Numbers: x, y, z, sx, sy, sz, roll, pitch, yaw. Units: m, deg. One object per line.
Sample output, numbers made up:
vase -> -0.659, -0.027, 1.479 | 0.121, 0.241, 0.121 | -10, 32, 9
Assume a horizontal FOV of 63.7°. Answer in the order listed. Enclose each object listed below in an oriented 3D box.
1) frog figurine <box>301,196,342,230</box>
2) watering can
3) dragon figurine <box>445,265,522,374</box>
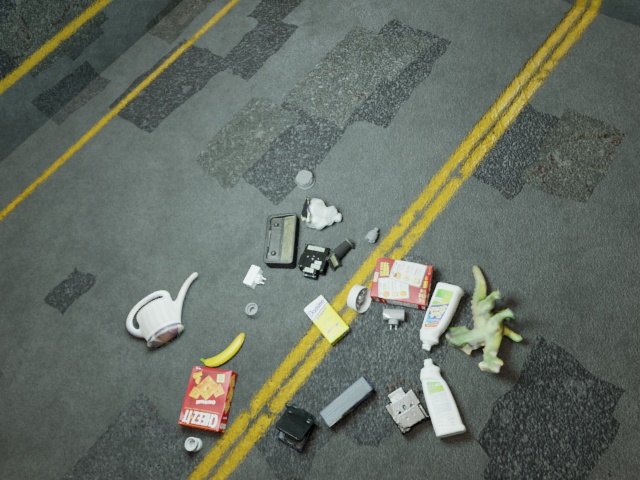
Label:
frog figurine -> 0.007, -0.109, 2.171 | 0.159, 0.120, 0.141 | 8, 49, -23
watering can -> -0.615, 0.290, 2.078 | 0.348, 0.102, 0.228 | -32, 62, -5
dragon figurine -> 0.554, 0.290, 1.829 | 0.242, 0.120, 0.420 | -27, 44, 5
